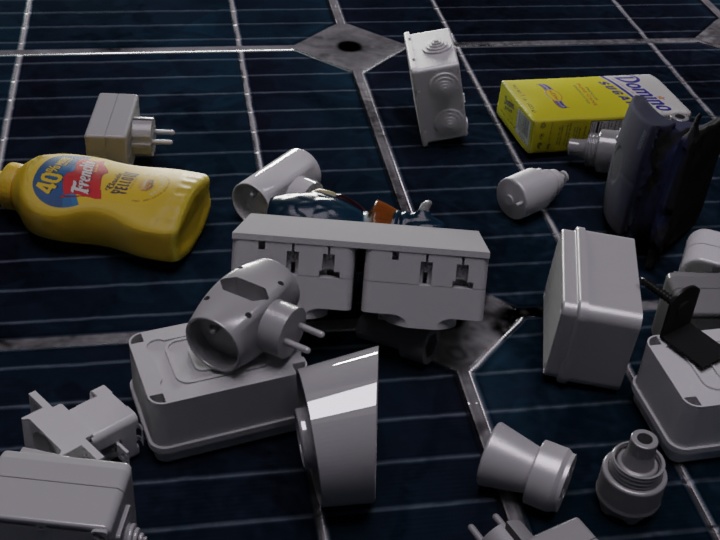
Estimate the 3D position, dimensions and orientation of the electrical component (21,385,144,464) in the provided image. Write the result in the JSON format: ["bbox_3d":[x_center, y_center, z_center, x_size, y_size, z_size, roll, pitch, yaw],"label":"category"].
[{"bbox_3d":[-0.183,0.112,0.713,0.081,0.042,0.064,33,42,32],"label":"electrical component"}]

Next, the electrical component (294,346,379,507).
[{"bbox_3d":[-0.008,0.103,0.696,0.064,0.099,0.099,-9,39,-8],"label":"electrical component"}]

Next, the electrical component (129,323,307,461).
[{"bbox_3d":[-0.099,0.079,0.750,0.113,0.057,0.078,-11,40,-19],"label":"electrical component"}]

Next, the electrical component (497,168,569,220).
[{"bbox_3d":[0.162,-0.075,0.994,0.078,0.040,0.040,-23,45,-32],"label":"electrical component"}]

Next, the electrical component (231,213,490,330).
[{"bbox_3d":[0.000,0.000,0.829,0.186,0.060,0.105,5,11,1],"label":"electrical component"}]

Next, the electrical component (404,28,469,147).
[{"bbox_3d":[0.078,-0.187,1.087,0.048,0.099,0.099,-9,37,4],"label":"electrical component"}]

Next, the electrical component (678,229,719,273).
[{"bbox_3d":[0.314,0.005,0.890,0.095,0.053,0.059,16,38,15],"label":"electrical component"}]

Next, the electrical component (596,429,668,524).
[{"bbox_3d":[0.180,0.132,0.703,0.043,0.062,0.043,3,37,-2],"label":"electrical component"}]

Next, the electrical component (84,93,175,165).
[{"bbox_3d":[-0.215,-0.127,1.021,0.076,0.047,0.083,2,37,-3],"label":"electrical component"}]

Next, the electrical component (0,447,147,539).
[{"bbox_3d":[-0.173,0.149,0.646,0.096,0.061,0.061,6,37,2],"label":"electrical component"}]

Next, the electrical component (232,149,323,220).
[{"bbox_3d":[-0.059,-0.068,0.961,0.079,0.043,0.077,24,42,25],"label":"electrical component"}]

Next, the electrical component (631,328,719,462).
[{"bbox_3d":[0.263,0.088,0.773,0.113,0.057,0.078,-5,38,-12],"label":"electrical component"}]

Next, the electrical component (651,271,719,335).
[{"bbox_3d":[0.283,0.039,0.836,0.096,0.061,0.061,0,37,-5],"label":"electrical component"}]

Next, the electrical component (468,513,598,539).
[{"bbox_3d":[0.095,0.177,0.647,0.083,0.047,0.075,-16,41,-25],"label":"electrical component"}]

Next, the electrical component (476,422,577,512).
[{"bbox_3d":[0.110,0.131,0.712,0.055,0.045,0.045,19,39,18],"label":"electrical component"}]

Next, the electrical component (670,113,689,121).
[{"bbox_3d":[0.306,-0.123,1.053,0.043,0.062,0.043,3,37,-2],"label":"electrical component"}]

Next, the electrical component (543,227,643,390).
[{"bbox_3d":[0.176,0.028,0.828,0.057,0.078,0.113,10,37,3],"label":"electrical component"}]

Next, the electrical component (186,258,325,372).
[{"bbox_3d":[-0.063,0.036,0.725,0.079,0.043,0.077,21,40,20],"label":"electrical component"}]

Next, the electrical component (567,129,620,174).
[{"bbox_3d":[0.236,-0.117,1.055,0.062,0.048,0.048,9,37,18],"label":"electrical component"}]
